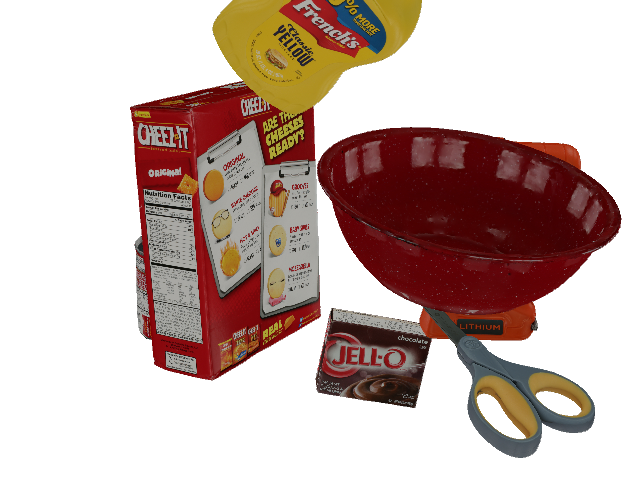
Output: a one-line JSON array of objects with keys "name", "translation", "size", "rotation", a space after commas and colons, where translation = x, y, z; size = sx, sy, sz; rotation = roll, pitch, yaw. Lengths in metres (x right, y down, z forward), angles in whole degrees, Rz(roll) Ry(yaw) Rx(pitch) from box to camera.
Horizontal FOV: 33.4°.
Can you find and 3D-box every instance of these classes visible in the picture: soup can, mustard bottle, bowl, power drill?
[{"name": "soup can", "translation": [-0.159, 0.049, 1.120], "size": [0.068, 0.102, 0.068], "rotation": [2, 24, -1]}, {"name": "mustard bottle", "translation": [0.013, -0.162, 0.736], "size": [0.192, 0.096, 0.058], "rotation": [-25, 23, 47]}, {"name": "bowl", "translation": [0.075, -0.006, 0.576], "size": [0.162, 0.055, 0.162], "rotation": [6, 27, -3]}, {"name": "power drill", "translation": [0.131, -0.003, 0.955], "size": [0.184, 0.188, 0.057], "rotation": [2, 26, 2]}]

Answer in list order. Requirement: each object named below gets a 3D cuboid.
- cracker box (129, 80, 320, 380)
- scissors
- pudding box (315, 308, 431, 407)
[{"name": "cracker box", "translation": [-0.072, -0.016, 0.871], "size": [0.072, 0.214, 0.163], "rotation": [7, 18, 31]}, {"name": "scissors", "translation": [0.130, 0.084, 0.777], "size": [0.096, 0.016, 0.202], "rotation": [0, 31, -10]}, {"name": "pudding box", "translation": [0.058, 0.128, 1.161], "size": [0.113, 0.090, 0.039], "rotation": [9, 23, -4]}]
